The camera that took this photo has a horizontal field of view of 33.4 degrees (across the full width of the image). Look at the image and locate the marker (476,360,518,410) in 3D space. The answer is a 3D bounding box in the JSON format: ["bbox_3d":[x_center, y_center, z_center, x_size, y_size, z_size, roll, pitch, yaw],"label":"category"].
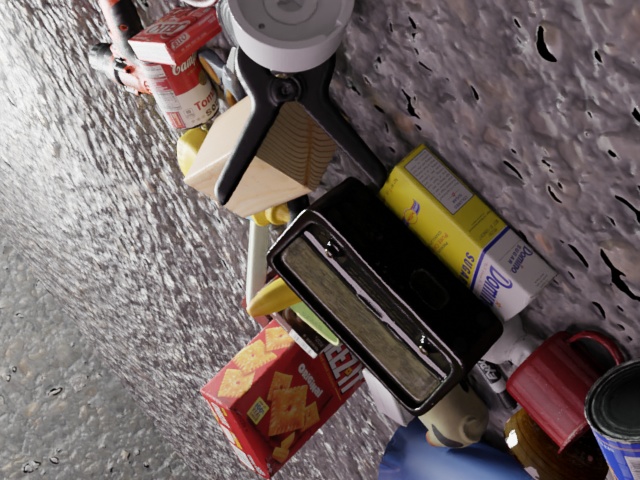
[{"bbox_3d":[0.185,0.141,1.187,0.121,0.020,0.020,55,158,-13],"label":"marker"}]

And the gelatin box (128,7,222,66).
[{"bbox_3d":[-0.157,-0.225,1.166,0.089,0.073,0.030,18,143,53],"label":"gelatin box"}]

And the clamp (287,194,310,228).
[{"bbox_3d":[-0.008,0.001,1.209,0.120,0.039,0.171,52,-159,-34],"label":"clamp"}]

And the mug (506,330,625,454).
[{"bbox_3d":[0.236,0.132,1.003,0.081,0.093,0.117,47,128,19],"label":"mug"}]

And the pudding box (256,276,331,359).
[{"bbox_3d":[-0.013,0.083,1.375,0.113,0.090,0.039,47,160,4],"label":"pudding box"}]

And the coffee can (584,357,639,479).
[{"bbox_3d":[0.301,0.186,0.928,0.103,0.102,0.140,16,141,54],"label":"coffee can"}]

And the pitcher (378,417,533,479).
[{"bbox_3d":[0.203,0.315,1.319,0.243,0.149,0.145,15,125,50],"label":"pitcher"}]

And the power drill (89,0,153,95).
[{"bbox_3d":[-0.256,-0.266,1.312,0.185,0.057,0.187,23,150,41],"label":"power drill"}]

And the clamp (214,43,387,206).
[{"bbox_3d":[-0.038,-0.134,1.003,0.036,0.164,0.210,-55,-48,-81],"label":"clamp"}]

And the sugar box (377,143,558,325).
[{"bbox_3d":[0.134,-0.002,1.015,0.176,0.048,0.093,47,158,9],"label":"sugar box"}]

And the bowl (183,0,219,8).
[{"bbox_3d":[-0.128,-0.303,1.007,0.162,0.055,0.162,40,157,21],"label":"bowl"}]

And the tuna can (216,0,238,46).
[{"bbox_3d":[-0.062,-0.212,1.059,0.086,0.033,0.086,40,156,21],"label":"tuna can"}]

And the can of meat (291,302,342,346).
[{"bbox_3d":[0.018,0.068,1.297,0.102,0.083,0.057,37,154,27],"label":"can of meat"}]

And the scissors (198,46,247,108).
[{"bbox_3d":[-0.106,-0.193,1.152,0.096,0.016,0.202,51,170,14],"label":"scissors"}]

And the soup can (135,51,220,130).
[{"bbox_3d":[-0.166,-0.188,1.250,0.069,0.068,0.102,27,150,43],"label":"soup can"}]

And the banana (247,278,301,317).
[{"bbox_3d":[0.012,0.053,1.238,0.198,0.069,0.037,-6,127,17],"label":"banana"}]

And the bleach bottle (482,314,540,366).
[{"bbox_3d":[0.119,0.049,1.109,0.251,0.068,0.102,34,154,28],"label":"bleach bottle"}]

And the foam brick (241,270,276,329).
[{"bbox_3d":[-0.064,0.076,1.475,0.051,0.078,0.053,45,158,5],"label":"foam brick"}]

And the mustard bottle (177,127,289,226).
[{"bbox_3d":[-0.095,-0.068,1.325,0.192,0.058,0.096,32,154,36],"label":"mustard bottle"}]

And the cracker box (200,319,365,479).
[{"bbox_3d":[-0.040,0.194,1.441,0.072,0.213,0.164,26,149,41],"label":"cracker box"}]

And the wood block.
[{"bbox_3d":[-0.062,-0.095,1.147,0.090,0.090,0.206,31,162,-17],"label":"wood block"}]
